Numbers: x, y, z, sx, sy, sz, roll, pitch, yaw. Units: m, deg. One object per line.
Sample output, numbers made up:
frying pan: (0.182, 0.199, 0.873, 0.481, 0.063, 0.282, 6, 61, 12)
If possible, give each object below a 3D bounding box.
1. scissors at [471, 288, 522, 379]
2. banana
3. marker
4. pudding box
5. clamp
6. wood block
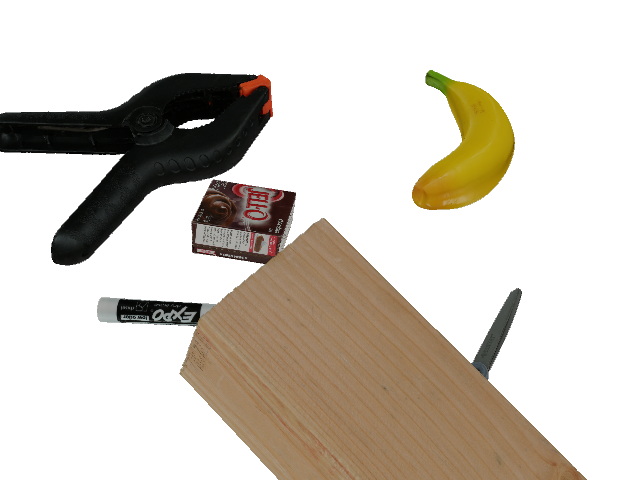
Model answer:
scissors: (0.108, 0.115, 0.880, 0.096, 0.201, 0.016, 6, -38, 13)
banana: (0.103, -0.067, 0.756, 0.069, 0.037, 0.197, 6, 31, 4)
marker: (-0.106, 0.054, 0.798, 0.121, 0.020, 0.020, 2, 0, 8)
pudding box: (-0.076, -0.020, 1.073, 0.090, 0.039, 0.113, 8, 28, 3)
clamp: (-0.112, -0.062, 0.634, 0.171, 0.120, 0.039, -31, -27, -27)
wood block: (0.033, 0.102, 0.549, 0.090, 0.206, 0.090, -40, -11, -27)
